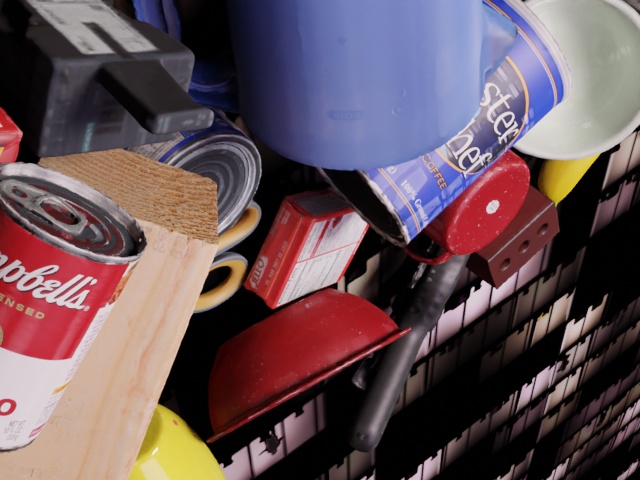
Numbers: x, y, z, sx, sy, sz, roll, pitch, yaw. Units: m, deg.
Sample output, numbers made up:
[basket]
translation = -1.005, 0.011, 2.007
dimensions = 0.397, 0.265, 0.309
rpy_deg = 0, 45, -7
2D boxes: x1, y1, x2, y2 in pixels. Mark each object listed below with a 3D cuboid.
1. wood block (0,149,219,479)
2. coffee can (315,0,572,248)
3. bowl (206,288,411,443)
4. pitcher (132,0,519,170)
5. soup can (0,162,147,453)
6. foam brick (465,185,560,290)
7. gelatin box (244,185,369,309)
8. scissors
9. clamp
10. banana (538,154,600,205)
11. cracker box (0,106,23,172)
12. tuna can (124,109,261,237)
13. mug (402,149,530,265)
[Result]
[wood block]
translation = -0.128, 0.061, 0.543
dimensions = 0.090, 0.091, 0.206
rpy_deg = 18, 110, -14
[coffee can]
translation = 0.068, -0.079, 0.655
dimensions = 0.140, 0.103, 0.102
rpy_deg = -42, 149, -7
[bowl]
translation = -0.019, 0.079, 0.742
dimensions = 0.162, 0.055, 0.162
rpy_deg = -28, 173, -4
[pitcher]
translation = 0.000, -0.156, 0.478
dimensions = 0.149, 0.145, 0.243
rpy_deg = -44, 147, -27
[soup can]
translation = -0.125, 0.028, 0.441
dimensions = 0.068, 0.069, 0.102
rpy_deg = 8, 119, -54
[foam brick]
translation = 0.152, -0.008, 0.888
dimensions = 0.078, 0.051, 0.053
rpy_deg = -42, 149, -7
[gelatin box]
translation = -0.005, 0.001, 0.719
dimensions = 0.089, 0.030, 0.073
rpy_deg = -18, 140, -54
[scissors]
translation = -0.116, 0.044, 0.658
dimensions = 0.201, 0.016, 0.096
rpy_deg = -37, 148, -15
[clamp]
translation = 0.073, 0.060, 0.831
dimensions = 0.210, 0.036, 0.164
rpy_deg = -63, -177, 16
[banana]
translation = 0.245, -0.106, 0.908
dimensions = 0.198, 0.037, 0.069
rpy_deg = -50, 167, 8
[cracker box]
translation = -0.234, 0.030, 0.447
dimensions = 0.163, 0.072, 0.214
rpy_deg = -10, 134, -44
[tuna can]
translation = -0.075, -0.033, 0.601
dimensions = 0.086, 0.034, 0.086
rpy_deg = -31, 146, -24
[mug]
translation = 0.087, -0.034, 0.750
dimensions = 0.093, 0.082, 0.117
rpy_deg = -12, 135, -44
